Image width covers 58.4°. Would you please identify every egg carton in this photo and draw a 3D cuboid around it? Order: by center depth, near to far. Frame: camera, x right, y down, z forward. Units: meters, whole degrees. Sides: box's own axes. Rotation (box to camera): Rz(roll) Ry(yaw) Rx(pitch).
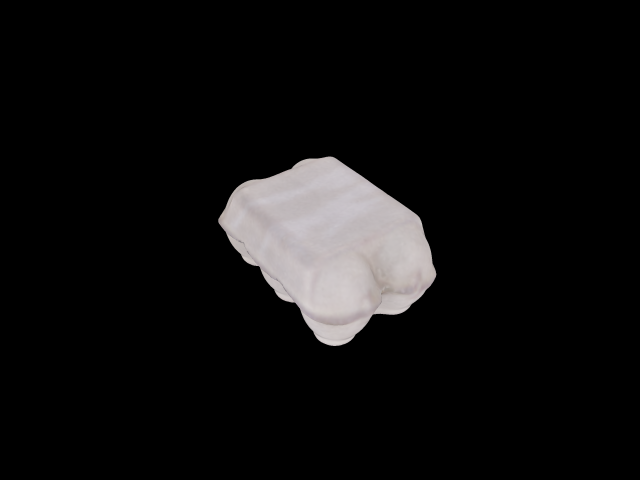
[{"bbox_3d":[0.004,0.001,0.400,0.107,0.069,0.149,-25,44,-28],"label":"egg carton"}]
